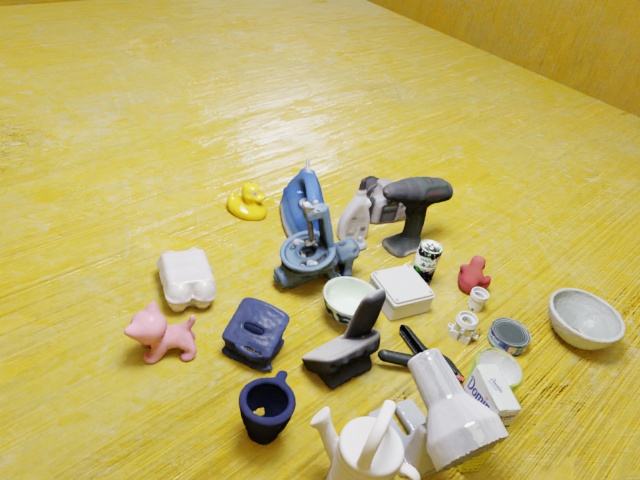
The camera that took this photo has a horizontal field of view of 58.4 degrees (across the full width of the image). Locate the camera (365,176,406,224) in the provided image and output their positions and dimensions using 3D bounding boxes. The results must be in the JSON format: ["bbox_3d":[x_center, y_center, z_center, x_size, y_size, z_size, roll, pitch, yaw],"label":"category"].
[{"bbox_3d":[0.177,-0.124,1.545,0.143,0.101,0.136,-8,41,-25],"label":"camera"}]

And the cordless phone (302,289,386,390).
[{"bbox_3d":[0.050,0.170,1.051,0.148,0.185,0.094,-23,49,-38],"label":"cordless phone"}]

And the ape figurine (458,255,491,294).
[{"bbox_3d":[0.363,0.076,1.342,0.076,0.092,0.077,-21,48,-36],"label":"ape figurine"}]

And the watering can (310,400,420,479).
[{"bbox_3d":[0.067,0.314,0.857,0.173,0.194,0.101,11,37,-1],"label":"watering can"}]

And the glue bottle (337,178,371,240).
[{"bbox_3d":[0.092,-0.075,1.395,0.078,0.173,0.037,-3,39,-19],"label":"glue bottle"}]

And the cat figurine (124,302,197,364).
[{"bbox_3d":[-0.283,0.160,1.024,0.128,0.118,0.067,-4,39,-20],"label":"cat figurine"}]

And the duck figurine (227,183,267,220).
[{"bbox_3d":[-0.180,-0.104,1.429,0.104,0.086,0.077,18,37,8],"label":"duck figurine"}]

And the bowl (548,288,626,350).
[{"bbox_3d":[0.578,0.188,1.271,0.167,0.075,0.167,8,37,-6],"label":"bowl"}]

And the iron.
[{"bbox_3d":[-0.025,-0.081,1.396,0.119,0.141,0.258,2,38,-14],"label":"iron"}]

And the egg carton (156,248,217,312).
[{"bbox_3d":[-0.273,0.079,1.175,0.107,0.069,0.150,-7,41,-24],"label":"egg carton"}]

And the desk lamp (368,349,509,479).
[{"bbox_3d":[0.179,0.289,0.907,0.118,0.213,0.202,-10,42,-27],"label":"desk lamp"}]

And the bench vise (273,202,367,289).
[{"bbox_3d":[0.003,-0.002,1.234,0.208,0.220,0.121,-24,49,-38],"label":"bench vise"}]

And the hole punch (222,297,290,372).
[{"bbox_3d":[-0.119,0.176,1.073,0.108,0.091,0.101,21,38,12],"label":"hole punch"}]

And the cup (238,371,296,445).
[{"bbox_3d":[-0.086,0.280,0.942,0.091,0.095,0.118,19,37,9],"label":"cup"}]

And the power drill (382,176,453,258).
[{"bbox_3d":[0.220,-0.064,1.388,0.230,0.208,0.075,-19,46,-35],"label":"power drill"}]
